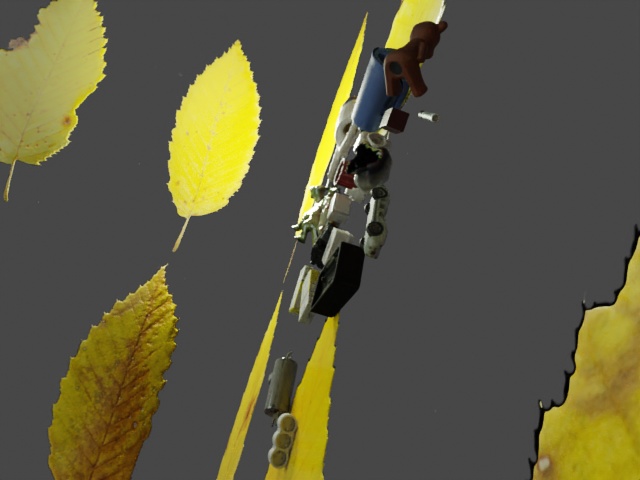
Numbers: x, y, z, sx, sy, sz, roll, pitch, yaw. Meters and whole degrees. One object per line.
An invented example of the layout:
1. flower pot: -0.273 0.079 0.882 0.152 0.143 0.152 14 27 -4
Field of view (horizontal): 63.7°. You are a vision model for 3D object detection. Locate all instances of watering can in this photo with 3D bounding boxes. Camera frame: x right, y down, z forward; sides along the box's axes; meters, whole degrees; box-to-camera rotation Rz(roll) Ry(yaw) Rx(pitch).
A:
1. watering can: 0.101 -0.412 2.010 0.340 0.104 0.230 118 168 -46

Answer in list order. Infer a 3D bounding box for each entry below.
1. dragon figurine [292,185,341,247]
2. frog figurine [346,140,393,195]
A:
1. dragon figurine: 0.006 -0.100 1.992 0.240 0.121 0.418 -60 24 17
2. frog figurine: 0.143 -0.176 1.387 0.156 0.122 0.140 57 -149 -53
